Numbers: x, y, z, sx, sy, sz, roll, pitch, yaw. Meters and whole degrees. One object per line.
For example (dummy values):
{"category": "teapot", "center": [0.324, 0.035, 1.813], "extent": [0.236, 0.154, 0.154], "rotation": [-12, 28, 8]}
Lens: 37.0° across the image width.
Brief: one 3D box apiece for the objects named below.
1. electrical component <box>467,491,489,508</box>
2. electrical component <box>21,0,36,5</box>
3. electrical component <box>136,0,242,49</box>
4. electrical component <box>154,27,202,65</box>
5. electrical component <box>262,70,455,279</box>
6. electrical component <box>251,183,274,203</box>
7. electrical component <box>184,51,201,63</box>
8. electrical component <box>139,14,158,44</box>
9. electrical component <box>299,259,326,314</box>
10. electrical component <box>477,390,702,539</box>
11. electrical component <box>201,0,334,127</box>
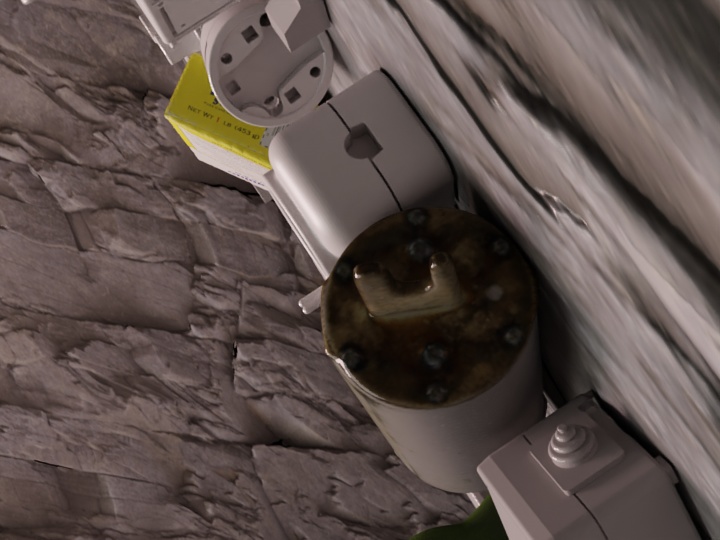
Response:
{"category": "electrical component", "center": [0.106, 0.162, 0.819], "extent": [0.099, 0.048, 0.099], "rotation": [55, 176, 25]}
{"category": "electrical component", "center": [-0.142, -0.188, 0.554], "extent": [0.056, 0.109, 0.108], "rotation": [61, 175, -22]}
{"category": "electrical component", "center": [-0.071, -0.138, 0.406], "extent": [0.061, 0.062, 0.096], "rotation": [56, 177, 7]}
{"category": "electrical component", "center": [-0.077, -0.130, 0.560], "extent": [0.043, 0.062, 0.043], "rotation": [57, 177, 5]}
{"category": "electrical component", "center": [0.000, -0.030, 0.437], "extent": [0.053, 0.059, 0.095], "rotation": [56, 177, 16]}
{"category": "electrical component", "center": [-0.075, -0.106, 0.817], "extent": [0.089, 0.056, 0.050], "rotation": [59, 176, -38]}
{"category": "electrical component", "center": [-0.095, -0.156, 0.673], "extent": [0.080, 0.051, 0.080], "rotation": [56, 177, 5]}
{"category": "electrical component", "center": [-0.093, -0.150, 0.601], "extent": [0.048, 0.062, 0.048], "rotation": [56, 177, 5]}
{"category": "electrical component", "center": [0.000, 0.000, 0.579], "extent": [0.047, 0.076, 0.083], "rotation": [57, 177, -13]}
{"category": "electrical component", "center": [0.085, 0.097, 0.398], "extent": [0.096, 0.061, 0.061], "rotation": [58, 177, -26]}
{"category": "electrical component", "center": [-0.044, -0.098, 0.485], "extent": [0.055, 0.055, 0.047], "rotation": [58, 180, -29]}
